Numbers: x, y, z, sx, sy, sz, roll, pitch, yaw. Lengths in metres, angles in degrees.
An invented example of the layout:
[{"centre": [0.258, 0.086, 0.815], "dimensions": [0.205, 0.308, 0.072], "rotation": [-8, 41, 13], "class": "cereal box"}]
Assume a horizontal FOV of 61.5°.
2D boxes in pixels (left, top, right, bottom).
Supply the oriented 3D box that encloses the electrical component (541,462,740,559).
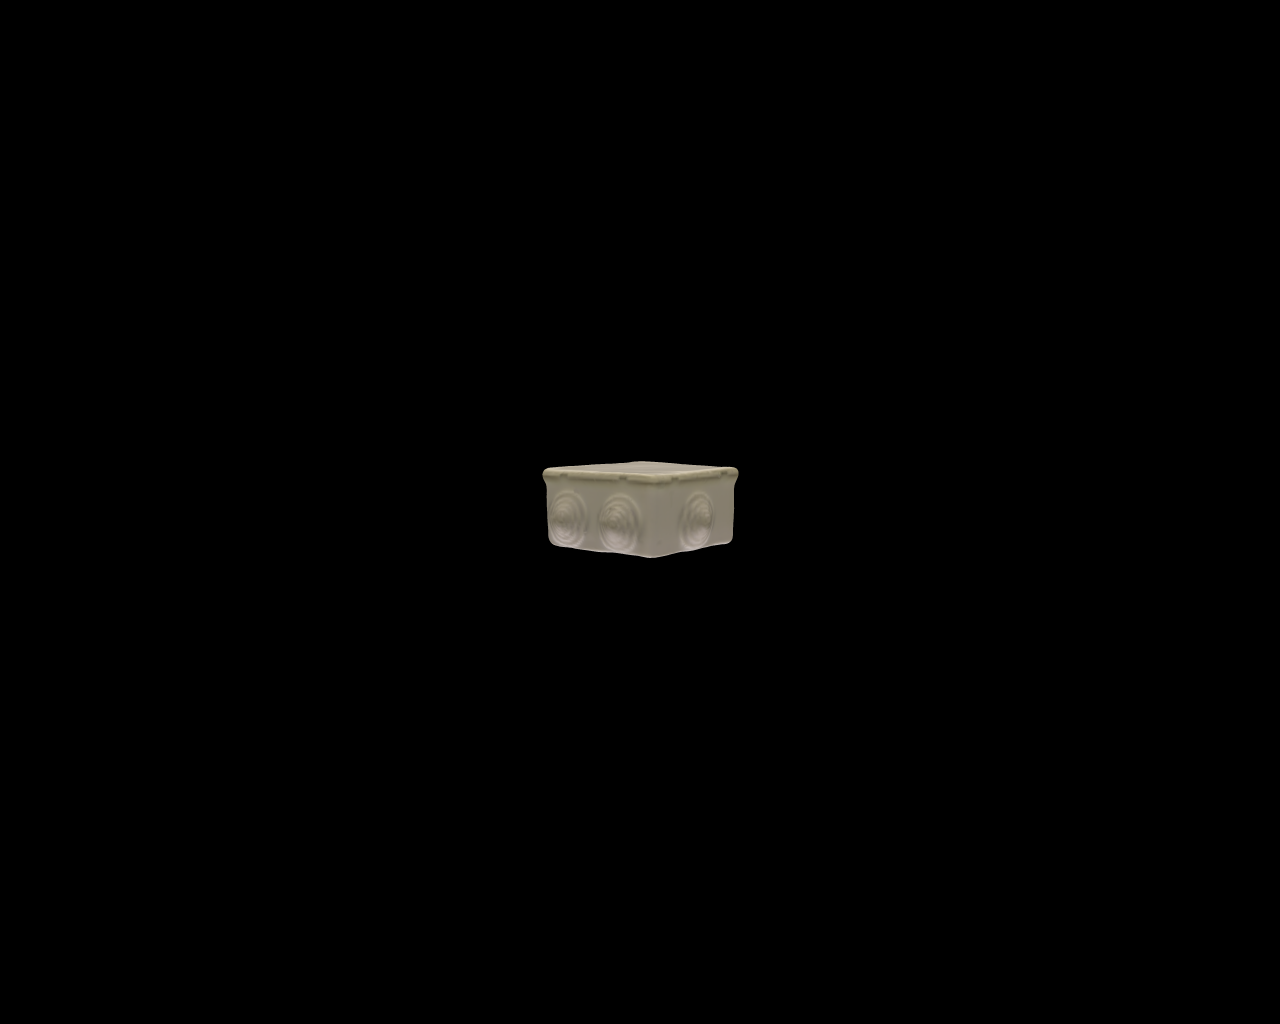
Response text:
[{"centre": [0.001, -0.003, 0.650], "dimensions": [0.100, 0.048, 0.100], "rotation": [5, 8, 40], "class": "electrical component"}]
